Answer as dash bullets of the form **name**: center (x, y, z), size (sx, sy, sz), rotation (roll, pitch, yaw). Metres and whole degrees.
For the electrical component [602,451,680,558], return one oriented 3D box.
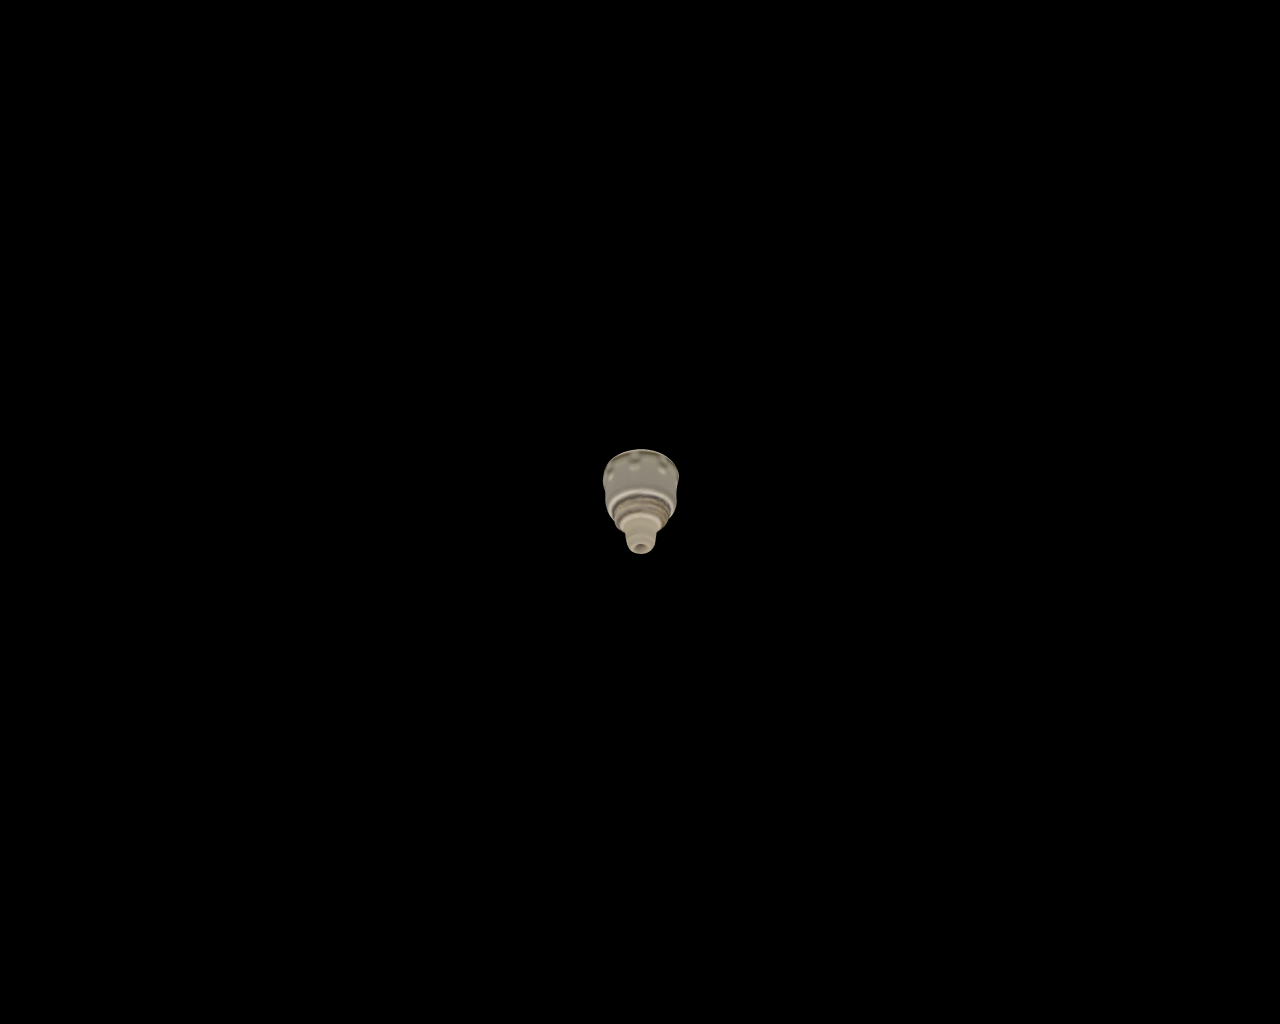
- **electrical component**: center (0.001, -0.003, 0.650), size (0.048, 0.062, 0.048), rotation (0, -36, 0)
